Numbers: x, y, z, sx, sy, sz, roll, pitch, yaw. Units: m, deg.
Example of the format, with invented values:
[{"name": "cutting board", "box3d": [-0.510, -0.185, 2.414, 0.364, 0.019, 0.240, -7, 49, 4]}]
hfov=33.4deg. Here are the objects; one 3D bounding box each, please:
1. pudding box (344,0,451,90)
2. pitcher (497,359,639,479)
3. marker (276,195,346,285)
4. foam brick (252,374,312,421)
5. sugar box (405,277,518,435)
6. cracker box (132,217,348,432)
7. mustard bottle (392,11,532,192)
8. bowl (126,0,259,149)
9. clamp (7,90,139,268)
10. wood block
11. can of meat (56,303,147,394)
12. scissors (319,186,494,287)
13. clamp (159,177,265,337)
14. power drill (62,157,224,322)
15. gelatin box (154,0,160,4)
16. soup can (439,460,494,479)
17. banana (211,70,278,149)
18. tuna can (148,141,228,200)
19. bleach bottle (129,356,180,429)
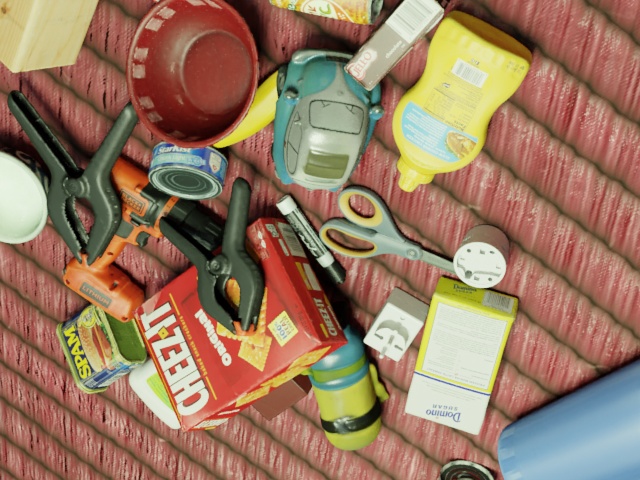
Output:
[{"name": "pudding box", "box3d": [0.079, -0.206, 1.027, 0.039, 0.090, 0.114, 42, 122, -8]}, {"name": "pitcher", "box3d": [0.326, 0.217, 1.166, 0.243, 0.144, 0.149, -32, 92, 34]}, {"name": "marker", "box3d": [-0.008, 0.002, 1.217, 0.020, 0.020, 0.121, -27, 107, 30]}, {"name": "foam brick", "box3d": [-0.049, 0.175, 1.309, 0.051, 0.053, 0.078, 46, 122, -9]}, {"name": "sugar box", "box3d": [0.159, 0.134, 1.218, 0.093, 0.048, 0.176, 17, 126, 10]}, {"name": "cracker box", "box3d": [-0.096, 0.098, 1.213, 0.214, 0.072, 0.164, -35, 70, 23]}, {"name": "mustard bottle", "box3d": [0.127, -0.126, 1.073, 0.096, 0.058, 0.192, 29, 123, 2]}, {"name": "bowl", "box3d": [-0.122, -0.177, 1.117, 0.162, 0.055, 0.162, 3, 97, 26]}, {"name": "clamp", "box3d": [-0.278, -0.072, 1.205, 0.165, 0.036, 0.210, 14, 116, 18]}, {"name": "wood block", "box3d": [-0.278, -0.285, 1.094, 0.091, 0.090, 0.206, 44, 125, 18]}, {"name": "can of meat", "box3d": [-0.273, 0.129, 1.344, 0.084, 0.057, 0.102, -33, 73, 29]}, {"name": "scissors", "box3d": [0.097, -0.006, 1.178, 0.202, 0.016, 0.096, 10, 121, 14]}, {"name": "clamp", "box3d": [-0.115, 0.027, 1.165, 0.120, 0.039, 0.171, -17, 76, 30]}, {"name": "power drill", "box3d": [-0.215, 0.008, 1.272, 0.184, 0.057, 0.188, 34, 121, 4]}, {"name": "gelatin box", "box3d": [-0.156, -0.296, 1.095, 0.089, 0.030, 0.073, -33, 105, 32]}, {"name": "soup can", "box3d": [0.172, 0.331, 1.311, 0.068, 0.068, 0.102, 14, 122, 11]}, {"name": "banana", "box3d": [-0.105, -0.136, 1.162, 0.198, 0.037, 0.069, -11, 116, 24]}, {"name": "tuna can", "box3d": [-0.147, -0.077, 1.186, 0.086, 0.033, 0.086, 7, 157, 3]}, {"name": "bleach bottle", "box3d": [-0.119, 0.132, 1.306, 0.251, 0.068, 0.102, -38, 96, 29]}]
